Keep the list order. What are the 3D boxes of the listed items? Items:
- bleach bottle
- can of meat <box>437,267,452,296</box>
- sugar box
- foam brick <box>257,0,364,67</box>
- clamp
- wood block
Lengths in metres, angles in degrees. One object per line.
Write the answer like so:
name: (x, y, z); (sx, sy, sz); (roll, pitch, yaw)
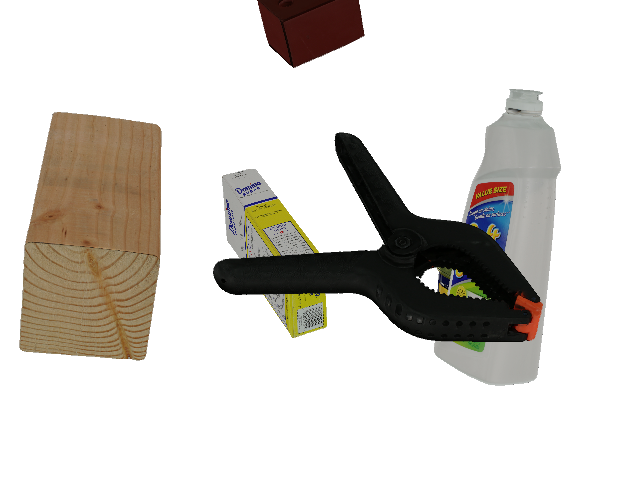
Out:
bleach bottle: (0.159, -0.007, 0.935); (0.068, 0.251, 0.103); (-2, 14, -27)
can of meat: (0.183, 0.074, 1.254); (0.057, 0.084, 0.102); (-23, 37, -34)
sugar box: (-0.049, 0.009, 1.099); (0.048, 0.093, 0.176); (-15, 41, -17)
foam brick: (-0.008, -0.201, 0.961); (0.078, 0.051, 0.053); (-27, 43, -14)
clamp: (0.044, 0.017, 0.714); (0.210, 0.036, 0.164); (31, 57, 26)
wood block: (-0.170, -0.010, 0.809); (0.090, 0.091, 0.206); (6, 30, -12)
